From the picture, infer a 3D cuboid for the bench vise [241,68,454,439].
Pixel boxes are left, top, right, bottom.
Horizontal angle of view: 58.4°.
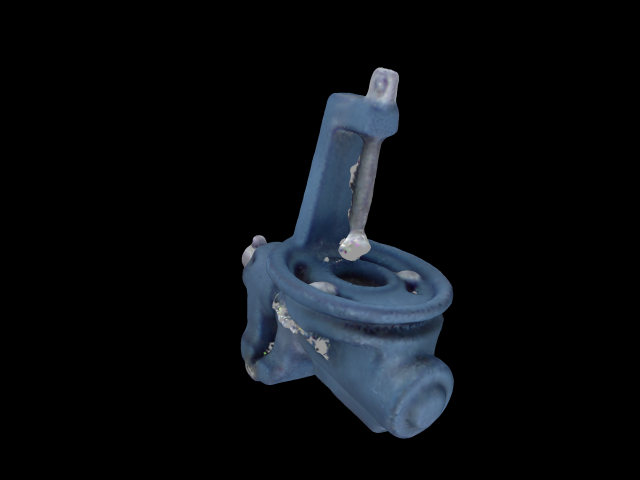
[{"bbox_3d":[-0.004,0.003,0.391,0.206,0.220,0.122,5,8,36],"label":"bench vise"}]
